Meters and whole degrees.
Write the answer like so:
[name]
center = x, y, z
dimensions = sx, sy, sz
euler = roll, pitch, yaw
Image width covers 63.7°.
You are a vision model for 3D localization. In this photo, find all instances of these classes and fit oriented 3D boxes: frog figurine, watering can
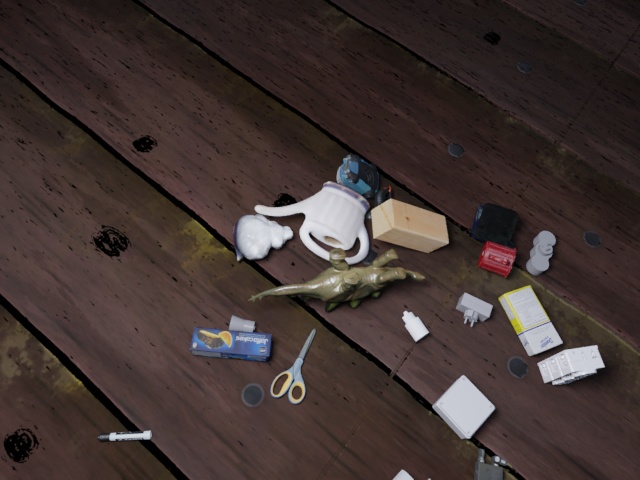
[frog figurine]
center = -0.157, -0.010, 1.438
dimensions = 0.159, 0.120, 0.141
euler = -7, 45, 4
[watering can]
center = 0.004, -0.074, 1.474
dimensions = 0.346, 0.102, 0.228
euler = 31, 64, -10
